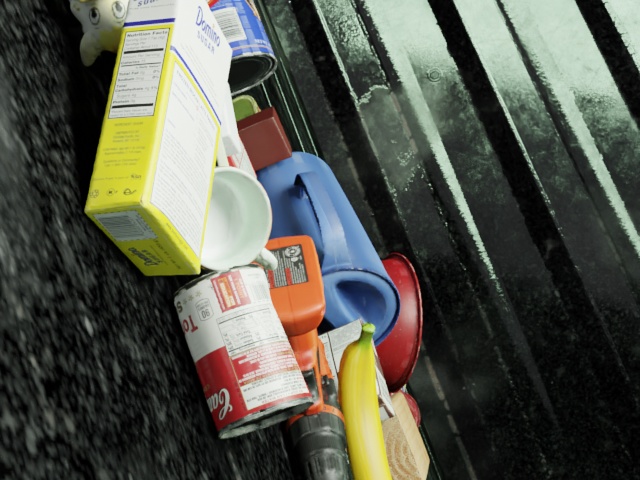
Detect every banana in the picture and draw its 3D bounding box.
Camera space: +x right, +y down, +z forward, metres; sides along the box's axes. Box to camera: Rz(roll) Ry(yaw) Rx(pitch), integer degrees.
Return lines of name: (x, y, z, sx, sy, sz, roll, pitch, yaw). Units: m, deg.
banana: (0.041, 0.177, 0.960, 0.070, 0.037, 0.198, 114, -31, -78)

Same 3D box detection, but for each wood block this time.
wood block: (0.058, 0.224, 1.138, 0.206, 0.091, 0.090, 30, 38, -81)

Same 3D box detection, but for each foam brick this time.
foam brick: (-0.077, -0.109, 1.205, 0.051, 0.078, 0.053, -94, 162, -69)

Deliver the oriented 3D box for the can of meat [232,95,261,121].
can of meat: (-0.082, -0.114, 1.299, 0.084, 0.057, 0.102, 58, 11, -51)

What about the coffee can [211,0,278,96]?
coffee can: (-0.118, -0.242, 1.188, 0.102, 0.103, 0.140, 45, 24, -77)

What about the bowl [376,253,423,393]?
bowl: (0.060, 0.094, 1.222, 0.162, 0.055, 0.162, -177, -90, -71)

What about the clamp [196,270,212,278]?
clamp: (-0.094, -0.013, 0.844, 0.164, 0.036, 0.210, -101, 171, -67)

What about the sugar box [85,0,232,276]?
sugar box: (-0.099, -0.075, 0.685, 0.093, 0.048, 0.176, 61, 28, -59)

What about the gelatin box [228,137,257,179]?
gelatin box: (-0.096, -0.080, 1.138, 0.089, 0.030, 0.073, -88, 156, -67)

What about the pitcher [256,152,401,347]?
pitcher: (-0.008, 0.001, 1.171, 0.144, 0.149, 0.243, 29, 25, -35)

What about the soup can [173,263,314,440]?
soup can: (-0.053, 0.075, 0.724, 0.068, 0.068, 0.102, 49, 19, -75)

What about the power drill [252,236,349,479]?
power drill: (-0.015, 0.105, 0.902, 0.184, 0.057, 0.188, -106, -173, -50)

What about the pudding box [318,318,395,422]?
pudding box: (0.016, 0.140, 1.054, 0.113, 0.090, 0.039, -104, 168, -51)

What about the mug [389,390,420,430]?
mug: (0.067, 0.219, 1.315, 0.081, 0.093, 0.117, 55, 33, -47)

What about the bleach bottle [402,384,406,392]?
bleach bottle: (0.089, 0.193, 1.442, 0.102, 0.068, 0.251, -69, 159, -68)

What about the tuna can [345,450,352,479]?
tuna can: (0.019, 0.235, 0.991, 0.086, 0.034, 0.086, -23, 90, -85)

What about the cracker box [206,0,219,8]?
cracker box: (-0.164, -0.289, 0.862, 0.164, 0.072, 0.213, 48, -2, 19)
